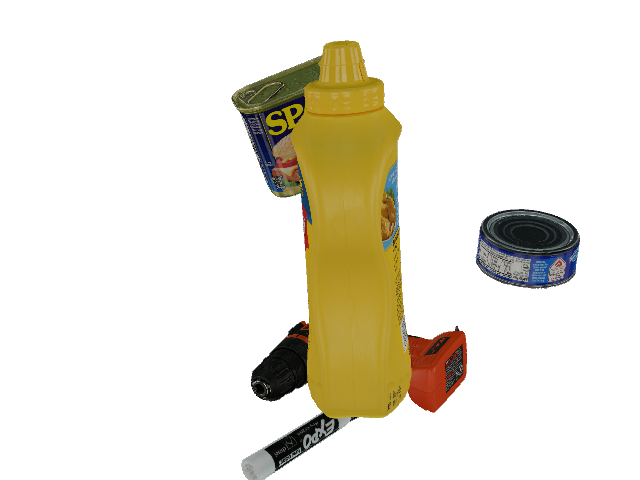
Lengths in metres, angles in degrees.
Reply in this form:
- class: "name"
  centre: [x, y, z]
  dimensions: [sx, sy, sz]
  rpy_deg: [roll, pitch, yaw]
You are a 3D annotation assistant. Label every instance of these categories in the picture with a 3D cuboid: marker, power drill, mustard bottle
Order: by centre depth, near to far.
- class: "mustard bottle"
  centre: [0.017, -0.009, 0.568]
  dimensions: [0.058, 0.192, 0.096]
  rpy_deg: [-1, 19, 7]
- class: "marker"
  centre: [-0.006, 0.137, 0.760]
  dimensions: [0.120, 0.020, 0.020]
  rpy_deg: [-25, 16, -39]
- class: "power drill"
  centre: [0.043, 0.125, 1.096]
  dimensions: [0.188, 0.057, 0.184]
  rpy_deg: [8, 23, 28]

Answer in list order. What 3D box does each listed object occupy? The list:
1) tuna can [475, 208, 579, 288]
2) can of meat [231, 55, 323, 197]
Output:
- class: "tuna can"
  centre: [0.177, 0.005, 0.913]
  dimensions: [0.086, 0.034, 0.086]
  rpy_deg: [1, 28, -1]
- class: "can of meat"
  centre: [-0.009, -0.093, 0.863]
  dimensions: [0.102, 0.084, 0.057]
  rpy_deg: [-23, 28, -6]
